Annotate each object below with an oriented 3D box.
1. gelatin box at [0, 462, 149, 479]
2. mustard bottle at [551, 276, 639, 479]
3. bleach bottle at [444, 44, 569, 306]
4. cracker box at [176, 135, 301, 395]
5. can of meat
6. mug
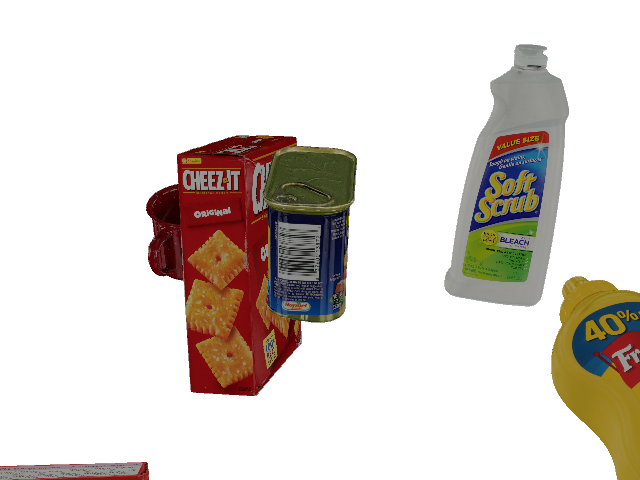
[{"bbox_3d":[-0.134,0.157,0.561,0.089,0.073,0.030,-1,4,-2],"label":"gelatin box"},{"bbox_3d":[0.188,0.081,0.615,0.096,0.058,0.192,-12,35,-9],"label":"mustard bottle"},{"bbox_3d":[0.184,-0.065,1.044,0.103,0.251,0.068,8,20,14],"label":"bleach bottle"},{"bbox_3d":[-0.068,0.016,0.988,0.072,0.214,0.164,2,12,14],"label":"cracker box"},{"bbox_3d":[-0.007,-0.005,0.707,0.057,0.084,0.102,3,26,2],"label":"can of meat"},{"bbox_3d":[-0.154,-0.002,1.207,0.093,0.081,0.117,16,38,23],"label":"mug"}]
